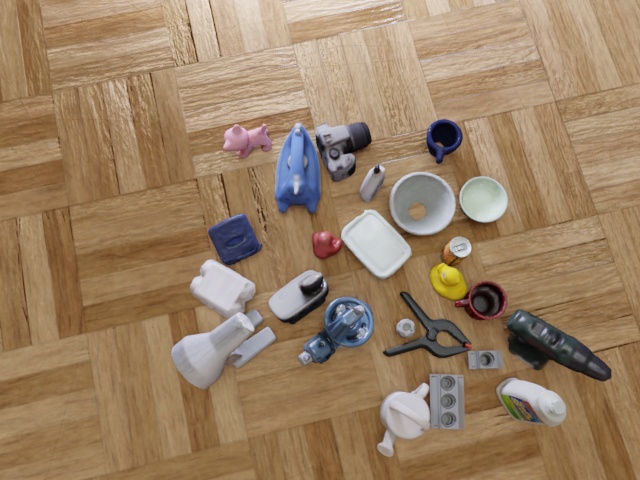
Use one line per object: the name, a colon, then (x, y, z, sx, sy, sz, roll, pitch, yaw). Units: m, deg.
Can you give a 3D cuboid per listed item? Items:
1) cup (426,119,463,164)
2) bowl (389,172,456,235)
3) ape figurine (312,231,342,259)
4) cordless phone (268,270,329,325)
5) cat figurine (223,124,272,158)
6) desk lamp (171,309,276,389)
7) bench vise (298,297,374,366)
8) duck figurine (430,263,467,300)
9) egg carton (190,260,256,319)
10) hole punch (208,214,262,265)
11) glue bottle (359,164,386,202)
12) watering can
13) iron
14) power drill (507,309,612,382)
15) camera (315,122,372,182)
cup: (0.312, -0.241, 1.485, 0.091, 0.118, 0.095, 12, -14, 2)
bowl: (0.255, -0.084, 1.456, 0.167, 0.167, 0.075, 0, -14, -1)
ape figurine: (0.013, 0.005, 1.420, 0.077, 0.076, 0.092, 39, -11, 8)
cordless phone: (-0.050, 0.125, 1.341, 0.148, 0.094, 0.185, -39, -10, -9)
cat figurine: (-0.191, -0.263, 1.469, 0.128, 0.067, 0.118, -22, -13, -6)
desk lamp: (-0.214, 0.236, 1.296, 0.203, 0.118, 0.213, -37, -11, -9)
bench vise: (0.048, 0.216, 1.303, 0.121, 0.207, 0.220, 32, -12, 7)
duck figurine: (0.322, 0.098, 1.407, 0.077, 0.104, 0.086, -41, -10, -10)
egg carton: (-0.238, 0.122, 1.398, 0.150, 0.107, 0.069, 29, -13, 6)
hole punch: (-0.208, 0.000, 1.417, 0.109, 0.101, 0.091, -26, -12, -7)
glue bottle: (0.135, -0.153, 1.420, 0.037, 0.078, 0.173, 35, -12, 8)
watering can: (0.191, 0.399, 1.275, 0.101, 0.173, 0.194, 14, -14, 3)
iron: (-0.057, -0.203, 1.444, 0.118, 0.258, 0.141, 0, -14, -1)
power drill: (0.522, 0.247, 1.311, 0.229, 0.076, 0.208, 34, -12, 7)
camera: (0.068, -0.246, 1.478, 0.137, 0.143, 0.101, -20, -13, -6)
